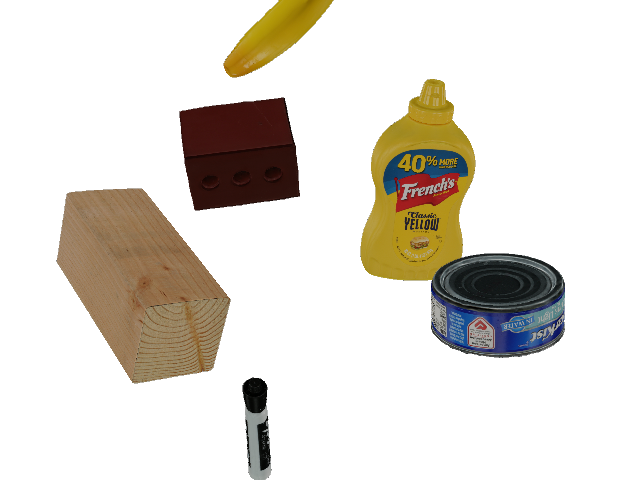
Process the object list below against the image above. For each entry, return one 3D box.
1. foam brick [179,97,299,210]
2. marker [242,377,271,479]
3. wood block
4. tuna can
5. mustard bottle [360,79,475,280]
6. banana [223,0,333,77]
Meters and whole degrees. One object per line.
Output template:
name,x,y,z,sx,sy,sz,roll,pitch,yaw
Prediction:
foam brick,-0.057,-0.061,0.750,0.078,0.051,0.053,-8,-40,-3
marker,-0.049,0.148,0.834,0.020,0.020,0.121,0,-44,-1
wood block,-0.182,0.038,1.070,0.090,0.091,0.206,-5,35,-34
tuna can,0.113,0.039,0.683,0.086,0.034,0.086,-3,23,1
mustard bottle,0.094,-0.057,0.996,0.096,0.192,0.058,2,27,-7
banana,-0.019,-0.206,0.912,0.070,0.197,0.037,-17,-55,38
